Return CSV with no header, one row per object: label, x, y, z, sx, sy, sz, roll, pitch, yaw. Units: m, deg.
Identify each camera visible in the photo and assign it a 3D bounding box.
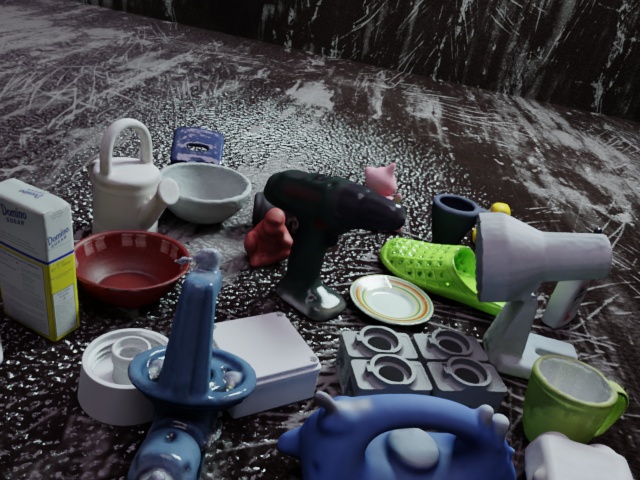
camera,-0.050,-0.064,1.029,0.137,0.101,0.143,7,28,-9

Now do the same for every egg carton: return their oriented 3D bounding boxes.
egg carton,0.261,0.263,0.574,0.107,0.069,0.150,14,28,5

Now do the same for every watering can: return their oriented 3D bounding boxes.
watering can,-0.290,-0.090,0.883,0.172,0.194,0.101,14,28,5

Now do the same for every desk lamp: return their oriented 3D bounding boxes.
desk lamp,0.288,0.075,0.781,0.203,0.213,0.118,13,28,3

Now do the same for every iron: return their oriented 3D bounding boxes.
iron,0.095,0.200,0.548,0.259,0.141,0.118,4,29,-14

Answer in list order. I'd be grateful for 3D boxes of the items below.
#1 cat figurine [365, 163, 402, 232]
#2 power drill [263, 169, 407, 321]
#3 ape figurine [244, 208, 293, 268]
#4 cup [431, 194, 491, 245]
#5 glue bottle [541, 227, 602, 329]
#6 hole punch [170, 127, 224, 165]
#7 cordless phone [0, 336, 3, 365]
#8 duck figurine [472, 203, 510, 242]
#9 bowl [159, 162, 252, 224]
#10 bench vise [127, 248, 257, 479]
cat figurine,0.128,-0.093,1.136,0.067,0.118,0.127,0,30,-20
power drill,0.007,0.003,0.811,0.228,0.208,0.076,30,33,31
ape figurine,-0.079,-0.008,0.923,0.077,0.092,0.076,14,28,4
cup,0.261,-0.027,1.088,0.118,0.095,0.091,10,28,-3
glue bottle,0.405,0.057,0.904,0.037,0.173,0.078,31,34,33
hole punch,-0.247,-0.172,1.164,0.109,0.091,0.101,5,28,-13
cordless phone,-0.395,0.045,0.600,0.094,0.185,0.147,-10,34,-35
duck figurine,0.356,-0.034,1.149,0.077,0.086,0.105,31,33,33
bowl,-0.207,-0.074,1.014,0.167,0.075,0.167,9,28,-5
bench vise,-0.108,0.132,0.512,0.122,0.220,0.207,1,29,-19
